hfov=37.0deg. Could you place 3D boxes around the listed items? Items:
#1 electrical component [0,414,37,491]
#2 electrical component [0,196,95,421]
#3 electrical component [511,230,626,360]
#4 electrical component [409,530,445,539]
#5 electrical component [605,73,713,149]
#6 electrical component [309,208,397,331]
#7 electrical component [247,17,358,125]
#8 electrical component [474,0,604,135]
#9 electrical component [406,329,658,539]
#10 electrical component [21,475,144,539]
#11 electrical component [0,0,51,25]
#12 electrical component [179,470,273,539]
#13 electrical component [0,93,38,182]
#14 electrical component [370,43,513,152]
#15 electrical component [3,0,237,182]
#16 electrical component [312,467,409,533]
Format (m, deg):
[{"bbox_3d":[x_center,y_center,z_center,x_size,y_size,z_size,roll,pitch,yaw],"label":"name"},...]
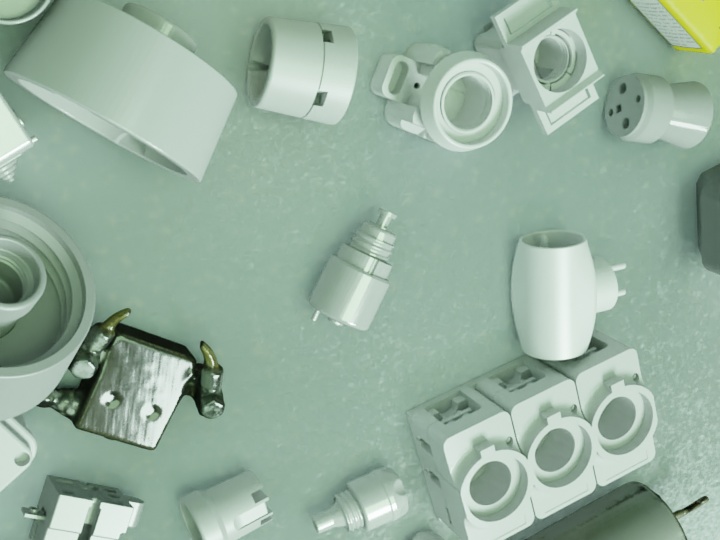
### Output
[{"bbox_3d":[-0.236,0.101,0.561,0.113,0.057,0.078,-42,117,-8],"label":"electrical component"},{"bbox_3d":[-0.183,0.014,0.526,0.108,0.060,0.108,19,53,-27],"label":"electrical component"},{"bbox_3d":[0.144,0.013,0.716,0.079,0.043,0.077,-11,109,-21],"label":"electrical component"},{"bbox_3d":[0.053,0.202,0.719,0.035,0.061,0.035,-7,108,-23],"label":"electrical component"},{"bbox_3d":[0.195,-0.104,0.704,0.055,0.045,0.045,3,103,-25],"label":"electrical component"},{"bbox_3d":[0.000,0.000,0.648,0.040,0.040,0.078,24,94,-28],"label":"electrical component"},{"bbox_3d":[-0.033,-0.111,0.594,0.047,0.055,0.055,6,102,-22],"label":"electrical component"},{"bbox_3d":[0.104,-0.128,0.646,0.042,0.064,0.081,-36,117,-13],"label":"electrical component"},{"bbox_3d":[0.119,0.112,0.723,0.150,0.062,0.089,-23,113,-17],"label":"electrical component"},{"bbox_3d":[-0.164,0.153,0.617,0.066,0.048,0.055,18,89,-28],"label":"electrical component"},{"bbox_3d":[-0.161,-0.154,0.510,0.043,0.077,0.079,40,86,-28],"label":"electrical component"},{"bbox_3d":[-0.081,0.147,0.656,0.046,0.040,0.040,-23,113,-23],"label":"electrical component"},{"bbox_3d":[-0.205,-0.078,0.521,0.061,0.062,0.096,-35,116,-12],"label":"electrical component"},{"bbox_3d":[0.053,-0.101,0.634,0.078,0.057,0.058,18,97,-28],"label":"electrical component"},{"bbox_3d":[-0.113,-0.096,0.534,0.108,0.108,0.060,31,85,-28],"label":"electrical component"},{"bbox_3d":[-0.001,0.153,0.696,0.061,0.035,0.035,-20,112,-16],"label":"electrical component"}]
